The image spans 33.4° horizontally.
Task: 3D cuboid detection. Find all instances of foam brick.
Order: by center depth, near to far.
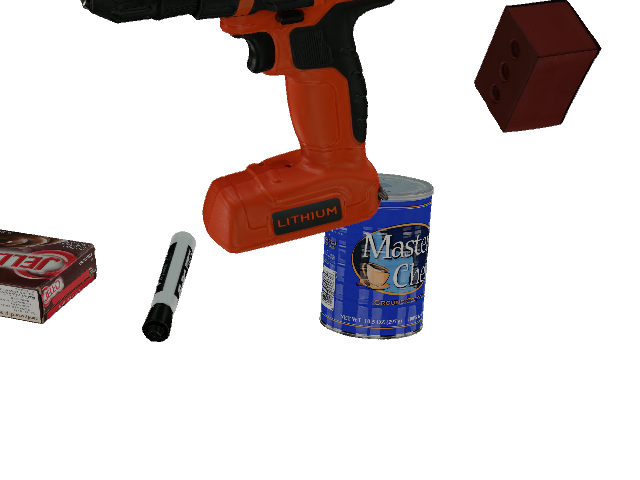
[{"bbox_3d":[0.150,-0.122,0.747,0.051,0.053,0.078,-12,-33,-20],"label":"foam brick"}]

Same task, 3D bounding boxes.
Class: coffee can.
[{"bbox_3d":[0.053,0.013,1.032,0.103,0.140,0.103,3,14,-1],"label":"coffee can"}]

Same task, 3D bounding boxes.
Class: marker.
[{"bbox_3d":[-0.107,0.032,0.760,0.020,0.020,0.121,0,31,4],"label":"marker"}]

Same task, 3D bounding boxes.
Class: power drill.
[{"bbox_3d":[-0.032,-0.086,0.578,0.184,0.188,0.057,-13,38,-18],"label":"power drill"}]

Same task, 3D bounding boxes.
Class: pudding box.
[{"bbox_3d":[-0.259,0.028,0.895,0.114,0.039,0.090,6,24,17],"label":"pudding box"}]
